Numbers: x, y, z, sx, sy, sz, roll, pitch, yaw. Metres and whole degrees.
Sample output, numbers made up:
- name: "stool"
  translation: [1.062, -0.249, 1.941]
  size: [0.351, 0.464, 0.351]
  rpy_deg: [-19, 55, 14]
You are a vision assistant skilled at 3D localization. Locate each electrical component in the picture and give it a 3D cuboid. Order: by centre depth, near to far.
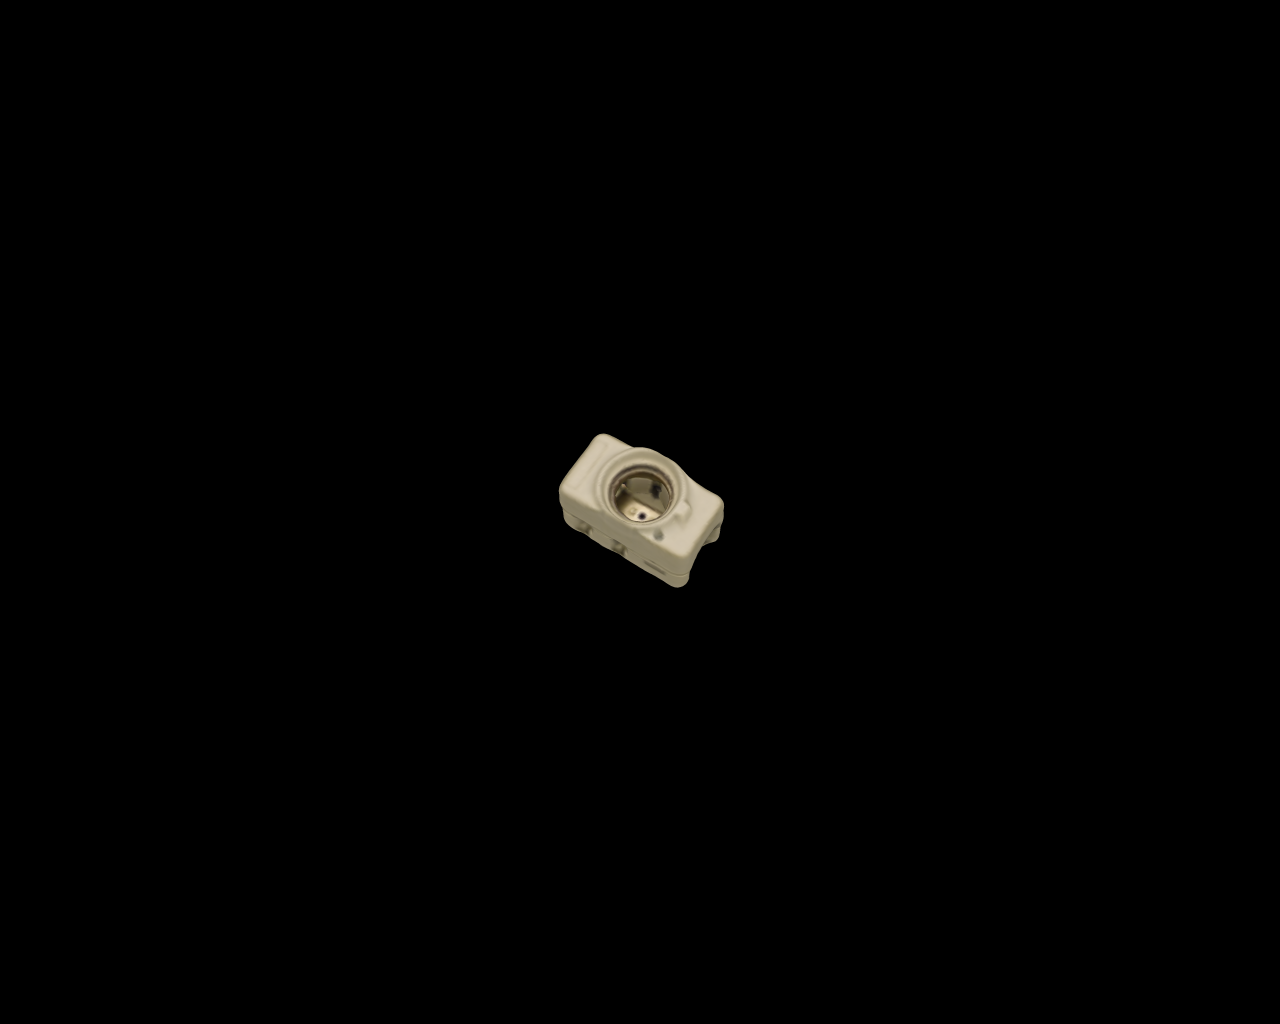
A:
- name: "electrical component"
  translation: [0.001, -0.003, 0.650]
  size: [0.089, 0.050, 0.055]
  rpy_deg: [30, -23, 14]
